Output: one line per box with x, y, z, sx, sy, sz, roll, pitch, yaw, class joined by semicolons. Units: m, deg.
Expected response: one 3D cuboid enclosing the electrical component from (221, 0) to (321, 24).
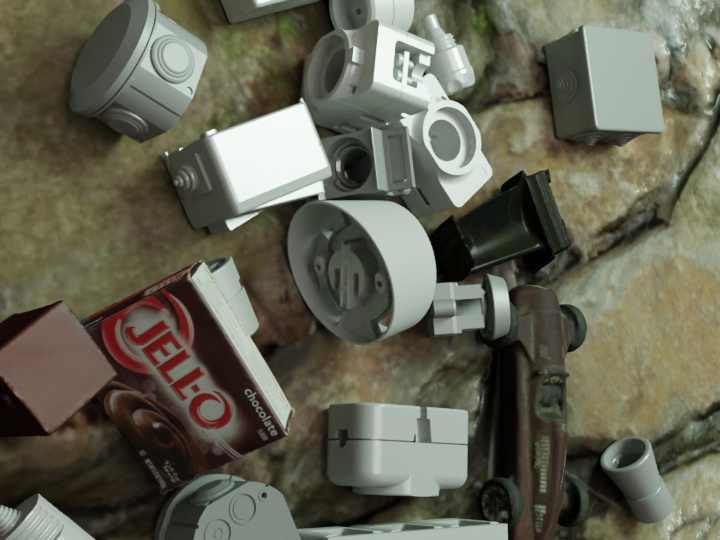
-0.045;-0.207;0.724;0.083;0.076;0.047;-25;98;-36;electrical component

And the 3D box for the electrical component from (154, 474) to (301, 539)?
-0.080;0.165;0.654;0.080;0.051;0.080;6;79;-35;electrical component

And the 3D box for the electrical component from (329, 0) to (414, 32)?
0.009;-0.235;0.782;0.074;0.052;0.138;-17;92;-37;electrical component

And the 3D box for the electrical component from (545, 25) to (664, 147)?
0.207;-0.156;0.916;0.100;0.048;0.099;-3;85;-36;electrical component

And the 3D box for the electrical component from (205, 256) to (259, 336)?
-0.095;0.025;0.665;0.055;0.055;0.047;-34;106;-35;electrical component

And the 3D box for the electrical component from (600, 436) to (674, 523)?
0.231;0.176;0.886;0.044;0.044;0.065;-44;112;-33;electrical component

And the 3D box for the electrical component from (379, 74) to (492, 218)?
0.050;-0.090;0.787;0.050;0.056;0.089;-44;108;-32;electrical component

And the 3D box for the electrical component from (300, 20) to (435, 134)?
0.000;-0.130;0.735;0.056;0.089;0.050;14;75;-34;electrical component

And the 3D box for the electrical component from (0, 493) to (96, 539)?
-0.171;0.158;0.594;0.081;0.043;0.043;47;59;-21;electrical component

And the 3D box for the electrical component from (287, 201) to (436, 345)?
0.000;0.000;0.711;0.064;0.099;0.099;-12;90;-43;electrical component

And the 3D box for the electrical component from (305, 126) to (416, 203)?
0.003;-0.070;0.739;0.064;0.081;0.042;0;83;-65;electrical component

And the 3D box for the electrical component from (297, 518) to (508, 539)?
0.024;0.215;0.715;0.150;0.062;0.089;6;79;-35;electrical component

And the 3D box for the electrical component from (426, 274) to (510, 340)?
0.078;0.028;0.781;0.055;0.066;0.048;-4;84;-3;electrical component

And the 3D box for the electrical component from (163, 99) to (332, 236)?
-0.075;-0.062;0.687;0.096;0.062;0.061;-26;98;-36;electrical component

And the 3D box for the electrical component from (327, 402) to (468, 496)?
0.026;0.124;0.736;0.095;0.054;0.059;9;77;-35;electrical component

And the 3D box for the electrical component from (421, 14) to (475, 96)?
0.063;-0.165;0.822;0.035;0.035;0.061;-25;95;-36;electrical component

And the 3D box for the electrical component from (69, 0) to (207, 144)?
-0.134;-0.119;0.644;0.051;0.080;0.080;31;66;-34;electrical component
